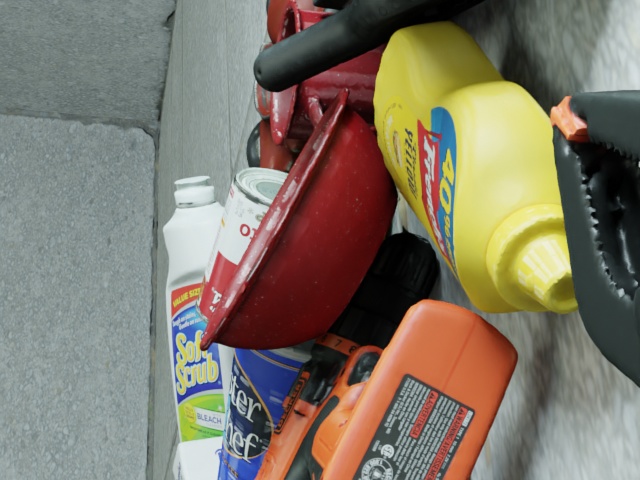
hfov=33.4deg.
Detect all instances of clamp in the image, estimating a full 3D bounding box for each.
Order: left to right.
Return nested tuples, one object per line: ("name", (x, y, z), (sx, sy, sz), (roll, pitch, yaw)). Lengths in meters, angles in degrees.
("clamp", (0.050, -0.123, 0.561), (0.172, 0.120, 0.039), (-16, 100, 56))
("clamp", (0.112, 0.031, 0.307), (0.210, 0.036, 0.165), (-109, 26, -53))

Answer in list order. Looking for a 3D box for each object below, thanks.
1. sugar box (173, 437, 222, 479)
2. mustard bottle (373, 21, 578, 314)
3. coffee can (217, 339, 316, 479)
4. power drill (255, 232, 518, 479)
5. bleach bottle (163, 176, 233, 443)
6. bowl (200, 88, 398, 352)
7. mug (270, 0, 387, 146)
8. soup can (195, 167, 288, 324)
("sugar box", (-0.038, 0.219, 0.734), (0.048, 0.093, 0.176), (107, 151, -46))
("mustard bottle", (0.071, -0.024, 0.456), (0.192, 0.058, 0.096), (-112, 14, -62))
("coffee can", (-0.010, 0.110, 0.690), (0.103, 0.102, 0.140), (-112, 28, -64))
("power drill", (0.030, 0.072, 0.525), (0.184, 0.057, 0.188), (-65, 7, -10))
("bleach bottle", (-0.084, 0.075, 0.846), (0.103, 0.067, 0.251), (4, 107, 48))
("bowl", (-0.004, 0.001, 0.580), (0.162, 0.055, 0.162), (-60, 6, 10))
("mug", (0.017, -0.096, 0.677), (0.117, 0.081, 0.093), (-103, 20, -54))
("soup can", (-0.040, 0.010, 0.731), (0.068, 0.068, 0.102), (-110, 35, -62))
